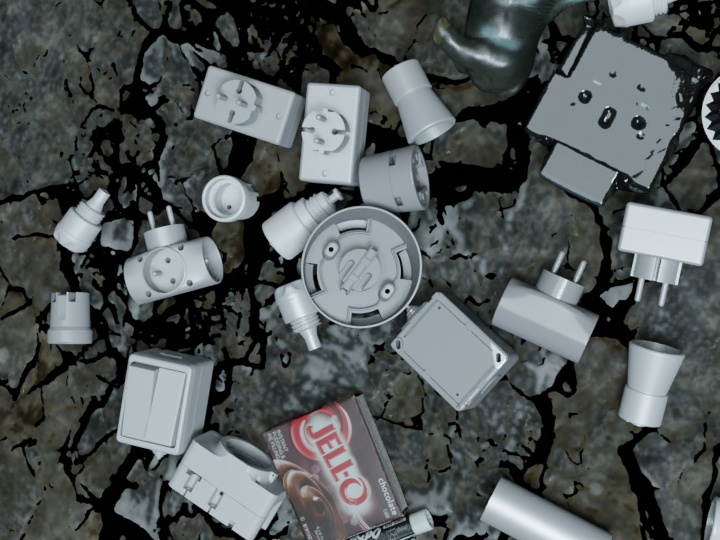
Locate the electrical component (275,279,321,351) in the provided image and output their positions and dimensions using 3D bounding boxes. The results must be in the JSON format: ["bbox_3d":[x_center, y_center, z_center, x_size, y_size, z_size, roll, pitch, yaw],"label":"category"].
[{"bbox_3d":[-0.050,0.040,0.935,0.035,0.035,0.061,-21,89,13],"label":"electrical component"}]

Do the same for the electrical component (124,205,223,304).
[{"bbox_3d":[-0.170,-0.017,0.958,0.077,0.044,0.079,-15,87,14],"label":"electrical component"}]

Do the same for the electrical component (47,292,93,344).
[{"bbox_3d":[-0.266,0.044,0.986,0.040,0.040,0.046,-2,85,14],"label":"electrical component"}]

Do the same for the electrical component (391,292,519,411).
[{"bbox_3d":[0.076,0.063,0.895,0.096,0.061,0.061,44,101,17],"label":"electrical component"}]

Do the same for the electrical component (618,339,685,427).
[{"bbox_3d":[0.232,0.093,0.865,0.044,0.044,0.065,13,99,13],"label":"electrical component"}]

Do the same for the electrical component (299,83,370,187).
[{"bbox_3d":[-0.026,-0.115,0.904,0.047,0.076,0.083,6,93,13],"label":"electrical component"}]

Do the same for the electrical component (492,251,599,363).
[{"bbox_3d":[0.159,0.024,0.879,0.077,0.043,0.079,25,97,12],"label":"electrical component"}]

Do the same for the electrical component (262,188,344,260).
[{"bbox_3d":[-0.048,-0.043,0.930,0.078,0.040,0.040,-37,83,11],"label":"electrical component"}]

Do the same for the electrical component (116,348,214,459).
[{"bbox_3d":[-0.175,0.122,0.954,0.062,0.061,0.096,11,94,13],"label":"electrical component"}]

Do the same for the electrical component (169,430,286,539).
[{"bbox_3d":[-0.111,0.184,0.945,0.089,0.050,0.055,32,99,11],"label":"electrical component"}]

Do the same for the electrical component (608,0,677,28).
[{"bbox_3d":[0.229,-0.219,0.856,0.062,0.043,0.043,-10,89,12],"label":"electrical component"}]

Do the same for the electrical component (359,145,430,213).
[{"bbox_3d":[0.029,-0.074,0.904,0.047,0.055,0.055,-8,89,18],"label":"electrical component"}]

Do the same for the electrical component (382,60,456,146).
[{"bbox_3d":[0.047,-0.143,0.904,0.044,0.044,0.065,-29,80,13],"label":"electrical component"}]

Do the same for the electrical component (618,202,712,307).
[{"bbox_3d":[0.238,-0.010,0.857,0.066,0.047,0.076,12,94,13],"label":"electrical component"}]

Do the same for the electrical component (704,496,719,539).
[{"bbox_3d":[0.304,0.207,0.847,0.055,0.045,0.045,12,94,13],"label":"electrical component"}]

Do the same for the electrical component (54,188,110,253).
[{"bbox_3d":[-0.250,-0.047,0.982,0.035,0.035,0.061,38,97,10],"label":"electrical component"}]

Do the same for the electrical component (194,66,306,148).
[{"bbox_3d":[-0.100,-0.142,0.922,0.083,0.076,0.047,19,96,13],"label":"electrical component"}]

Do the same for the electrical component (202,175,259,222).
[{"bbox_3d":[-0.112,-0.062,0.942,0.040,0.046,0.040,0,91,14],"label":"electrical component"}]

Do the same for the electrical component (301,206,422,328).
[{"bbox_3d":[0.000,0.000,0.900,0.099,0.064,0.099,0,83,-3],"label":"electrical component"}]
